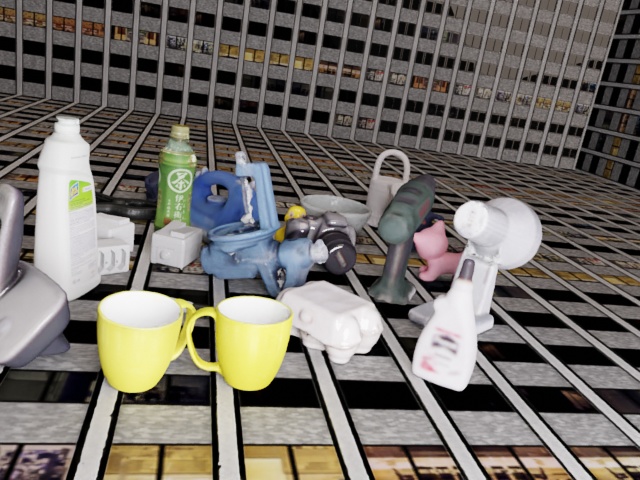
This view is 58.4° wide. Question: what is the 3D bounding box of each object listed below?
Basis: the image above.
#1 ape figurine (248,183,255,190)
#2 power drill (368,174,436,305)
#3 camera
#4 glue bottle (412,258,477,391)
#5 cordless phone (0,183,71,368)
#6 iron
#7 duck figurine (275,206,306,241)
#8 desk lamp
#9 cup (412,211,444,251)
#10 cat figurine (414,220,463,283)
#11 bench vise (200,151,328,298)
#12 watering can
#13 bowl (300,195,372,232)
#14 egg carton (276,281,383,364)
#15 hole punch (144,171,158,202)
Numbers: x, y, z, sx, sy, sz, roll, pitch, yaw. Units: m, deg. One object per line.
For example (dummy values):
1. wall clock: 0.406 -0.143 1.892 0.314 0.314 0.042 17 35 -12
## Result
1. ape figurine: -0.168 -0.084 1.288 0.076 0.092 0.077 2 19 -21
2. power drill: 0.147 -0.003 1.005 0.075 0.208 0.230 15 18 17
3. camera: 0.010 0.004 1.090 0.143 0.101 0.136 5 18 -14
4. glue bottle: 0.171 0.104 0.735 0.078 0.173 0.037 16 18 19
5. cordless phone: -0.347 0.037 0.652 0.147 0.185 0.094 21 21 33
6. iron: -0.211 -0.082 1.175 0.257 0.141 0.119 24 23 39
7. duck figurine: -0.052 -0.031 1.192 0.077 0.086 0.104 7 17 -6
8. desk lamp: 0.259 0.036 0.932 0.117 0.213 0.204 23 22 37
9. cup: 0.216 -0.023 1.295 0.118 0.095 0.091 8 17 -3
10. cat figurine: 0.238 0.023 1.123 0.127 0.118 0.067 12 17 7
11. bench vise: -0.086 -0.027 0.938 0.207 0.220 0.121 8 17 -4
12. watering can: 0.178 -0.130 1.448 0.101 0.194 0.172 -1 20 -30
13. bowl: 0.031 -0.048 1.309 0.167 0.075 0.167 9 17 -2
14. egg carton: 0.008 0.111 0.804 0.149 0.069 0.107 22 21 35
15. hole punch: -0.364 -0.139 1.361 0.101 0.091 0.108 2 19 -21
